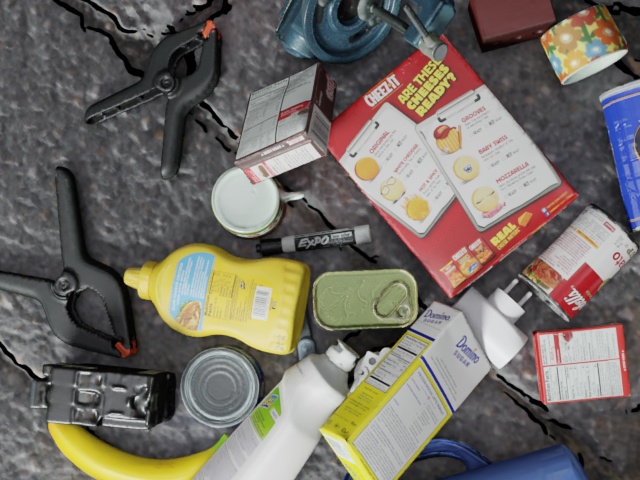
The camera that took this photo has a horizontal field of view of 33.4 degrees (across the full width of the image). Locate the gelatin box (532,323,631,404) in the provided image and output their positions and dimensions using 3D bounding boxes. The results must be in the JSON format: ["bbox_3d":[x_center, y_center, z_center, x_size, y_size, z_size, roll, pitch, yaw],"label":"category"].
[{"bbox_3d":[0.263,0.124,1.076,0.089,0.030,0.073,-6,88,5],"label":"gelatin box"}]

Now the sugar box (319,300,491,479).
[{"bbox_3d":[0.086,0.152,1.036,0.048,0.093,0.176,19,58,46],"label":"sugar box"}]

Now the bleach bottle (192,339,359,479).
[{"bbox_3d":[-0.048,0.207,1.054,0.068,0.103,0.251,38,93,-26],"label":"bleach bottle"}]

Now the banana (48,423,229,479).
[{"bbox_3d":[-0.192,0.230,1.118,0.198,0.037,0.069,6,66,4],"label":"banana"}]

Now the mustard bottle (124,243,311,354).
[{"bbox_3d":[-0.111,0.054,1.097,0.192,0.058,0.096,10,90,12],"label":"mustard bottle"}]

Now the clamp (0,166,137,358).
[{"bbox_3d":[-0.262,0.037,1.129,0.210,0.036,0.164,40,96,8],"label":"clamp"}]

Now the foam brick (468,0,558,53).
[{"bbox_3d":[0.195,-0.229,1.086,0.078,0.053,0.051,-14,86,6],"label":"foam brick"}]

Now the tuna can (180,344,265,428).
[{"bbox_3d":[-0.101,0.152,1.110,0.086,0.033,0.086,0,88,6],"label":"tuna can"}]

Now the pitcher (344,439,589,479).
[{"bbox_3d":[0.142,0.278,1.039,0.243,0.145,0.149,-20,105,1],"label":"pitcher"}]

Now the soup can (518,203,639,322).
[{"bbox_3d":[0.257,0.022,1.061,0.068,0.068,0.102,44,92,6],"label":"soup can"}]

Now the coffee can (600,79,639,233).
[{"bbox_3d":[0.338,-0.086,1.040,0.103,0.103,0.140,-12,87,5],"label":"coffee can"}]

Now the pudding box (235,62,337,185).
[{"bbox_3d":[-0.034,-0.117,1.069,0.090,0.113,0.039,-21,128,28],"label":"pudding box"}]

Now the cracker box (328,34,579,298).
[{"bbox_3d":[0.127,-0.073,1.078,0.164,0.072,0.214,-39,83,2],"label":"cracker box"}]

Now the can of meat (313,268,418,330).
[{"bbox_3d":[0.048,0.059,1.073,0.102,0.084,0.057,-3,87,6],"label":"can of meat"}]

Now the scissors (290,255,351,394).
[{"bbox_3d":[0.005,0.121,1.110,0.096,0.016,0.202,7,89,5],"label":"scissors"}]

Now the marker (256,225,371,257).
[{"bbox_3d":[-0.007,0.001,1.114,0.121,0.020,0.020,-8,87,5],"label":"marker"}]

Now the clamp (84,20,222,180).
[{"bbox_3d":[-0.154,-0.151,1.126,0.120,0.039,0.171,44,92,5],"label":"clamp"}]
